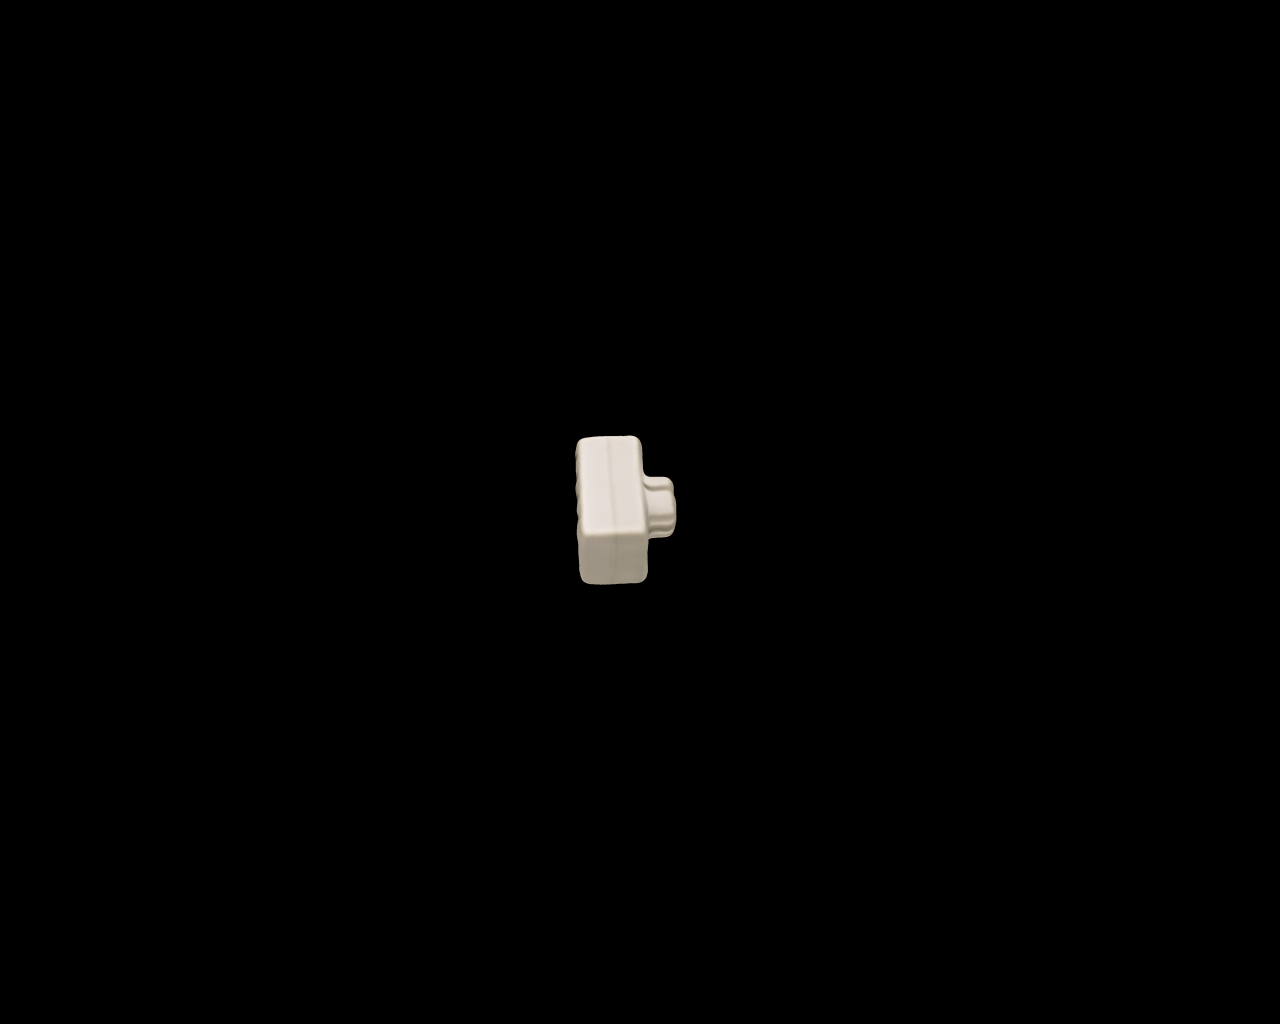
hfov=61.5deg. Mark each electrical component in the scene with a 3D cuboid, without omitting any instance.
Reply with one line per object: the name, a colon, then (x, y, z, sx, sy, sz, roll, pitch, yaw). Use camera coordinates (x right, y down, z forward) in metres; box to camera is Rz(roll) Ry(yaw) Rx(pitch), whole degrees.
electrical component: (0.001, -0.003, 0.650, 0.076, 0.083, 0.047, -2, -43, -2)
